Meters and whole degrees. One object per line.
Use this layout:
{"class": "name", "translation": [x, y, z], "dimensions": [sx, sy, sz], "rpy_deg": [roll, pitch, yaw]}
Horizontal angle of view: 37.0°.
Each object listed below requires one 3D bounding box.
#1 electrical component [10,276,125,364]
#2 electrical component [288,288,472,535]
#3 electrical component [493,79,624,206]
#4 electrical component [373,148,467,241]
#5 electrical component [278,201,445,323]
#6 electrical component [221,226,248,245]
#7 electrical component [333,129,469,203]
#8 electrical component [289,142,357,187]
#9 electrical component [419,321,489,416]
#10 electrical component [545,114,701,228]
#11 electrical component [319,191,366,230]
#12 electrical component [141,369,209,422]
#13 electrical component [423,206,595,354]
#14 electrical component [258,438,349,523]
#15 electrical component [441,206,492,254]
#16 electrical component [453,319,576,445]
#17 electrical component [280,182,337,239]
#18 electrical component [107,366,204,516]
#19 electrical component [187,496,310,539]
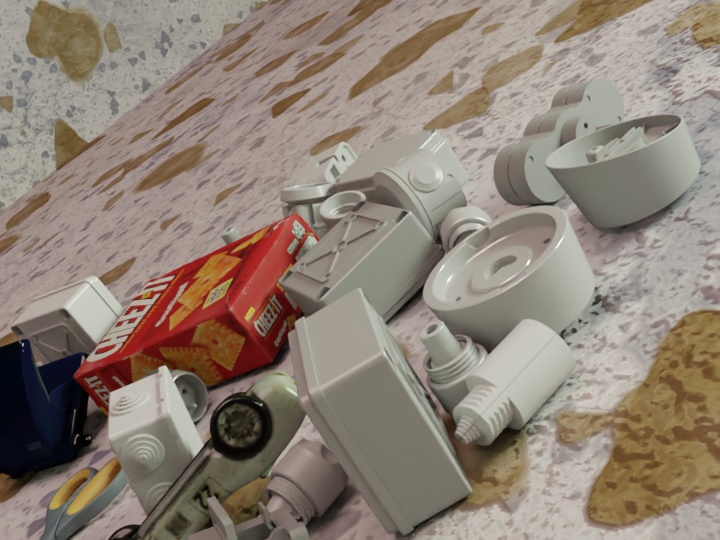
{"class": "electrical component", "translation": [-0.290, 0.071, 1.124], "dimensions": [0.109, 0.108, 0.056], "rpy_deg": [-17, 28, 40]}
{"class": "electrical component", "translation": [0.010, 0.081, 0.638], "dimensions": [0.056, 0.108, 0.108], "rpy_deg": [-31, 20, 3]}
{"class": "electrical component", "translation": [0.176, -0.107, 0.880], "dimensions": [0.138, 0.052, 0.074], "rpy_deg": [-45, 23, -28]}
{"class": "electrical component", "translation": [0.052, -0.062, 0.936], "dimensions": [0.051, 0.080, 0.080], "rpy_deg": [-34, 19, -15]}
{"class": "electrical component", "translation": [0.000, 0.000, 0.896], "dimensions": [0.109, 0.056, 0.109], "rpy_deg": [-44, 22, -11]}
{"class": "electrical component", "translation": [-0.122, -0.017, 1.126], "dimensions": [0.048, 0.062, 0.048], "rpy_deg": [-30, 21, 12]}
{"class": "electrical component", "translation": [0.038, -0.086, 1.043], "dimensions": [0.113, 0.057, 0.078], "rpy_deg": [-6, 34, 52]}
{"class": "electrical component", "translation": [-0.037, -0.091, 1.174], "dimensions": [0.059, 0.053, 0.095], "rpy_deg": [-24, 23, 27]}
{"class": "electrical component", "translation": [0.060, 0.060, 0.672], "dimensions": [0.043, 0.062, 0.043], "rpy_deg": [-30, 20, 12]}
{"class": "electrical component", "translation": [0.191, -0.077, 0.774], "dimensions": [0.099, 0.064, 0.099], "rpy_deg": [-31, 20, 13]}
{"class": "electrical component", "translation": [-0.007, -0.034, 0.980], "dimensions": [0.044, 0.065, 0.044], "rpy_deg": [-14, 33, 9]}
{"class": "electrical component", "translation": [-0.181, 0.126, 0.924], "dimensions": [0.077, 0.044, 0.079], "rpy_deg": [-16, 28, 41]}
{"class": "electrical component", "translation": [0.103, 0.014, 0.711], "dimensions": [0.108, 0.060, 0.108], "rpy_deg": [-30, 21, 13]}
{"class": "electrical component", "translation": [-0.040, 0.140, 0.676], "dimensions": [0.062, 0.043, 0.043], "rpy_deg": [-47, 23, -28]}
{"class": "electrical component", "translation": [0.087, -0.022, 0.843], "dimensions": [0.043, 0.043, 0.062], "rpy_deg": [-30, 22, 12]}
{"class": "electrical component", "translation": [0.086, 0.072, 0.635], "dimensions": [0.081, 0.043, 0.043], "rpy_deg": [-43, 22, -21]}
{"class": "electrical component", "translation": [-0.049, -0.057, 1.083], "dimensions": [0.058, 0.057, 0.078], "rpy_deg": [-12, 10, -22]}
{"class": "electrical component", "translation": [-0.146, 0.131, 0.786], "dimensions": [0.048, 0.099, 0.099], "rpy_deg": [-23, 20, -5]}
{"class": "electrical component", "translation": [-0.058, 0.167, 0.609], "dimensions": [0.064, 0.081, 0.042], "rpy_deg": [-16, 15, -18]}
